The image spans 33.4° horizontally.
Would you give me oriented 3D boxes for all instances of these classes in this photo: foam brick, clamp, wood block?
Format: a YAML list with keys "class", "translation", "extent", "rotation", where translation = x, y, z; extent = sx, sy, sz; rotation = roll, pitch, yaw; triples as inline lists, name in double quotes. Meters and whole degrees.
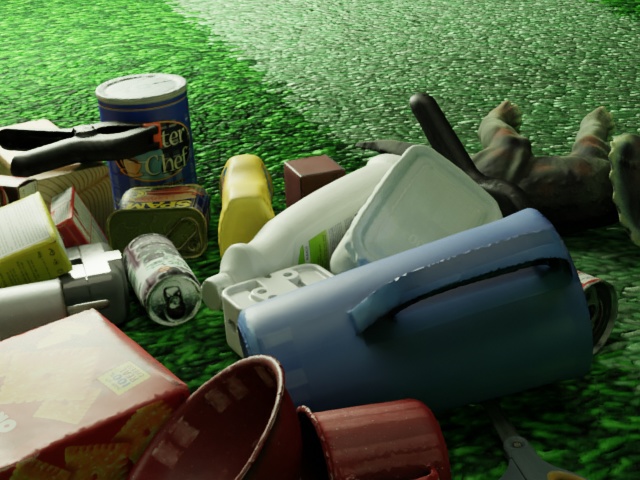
- class: "foam brick"
  translation: [-0.004, -0.043, 1.125]
  extent: [0.053, 0.078, 0.051]
  rotation: [-11, 24, -19]
- class: "clamp"
  translation: [0.147, -0.025, 1.039]
  extent: [0.036, 0.165, 0.210]
  rotation: [-26, 56, -33]
- class: "clamp"
  translation: [-0.256, -0.103, 1.124]
  extent: [0.171, 0.039, 0.120]
  rotation: [-11, 30, -29]
- class: "wood block"
  translation: [-0.310, -0.063, 1.198]
  extent: [0.090, 0.090, 0.206]
  rotation: [-16, 27, -27]

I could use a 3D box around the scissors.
- class: "scissors"
  translation: [0.124, 0.156, 0.740]
  extent: [0.096, 0.016, 0.202]
  rotation: [-14, 25, -21]

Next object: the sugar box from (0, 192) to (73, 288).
- class: "sugar box"
  translation: [-0.319, 0.026, 0.956]
  extent: [0.176, 0.048, 0.093]
  rotation: [-26, 37, -10]

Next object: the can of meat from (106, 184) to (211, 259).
- class: "can of meat"
  translation: [-0.166, -0.020, 1.124]
  extent: [0.102, 0.057, 0.084]
  rotation: [-3, 21, 1]

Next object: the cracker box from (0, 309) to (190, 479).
- class: "cracker box"
  translation: [-0.220, 0.135, 0.766]
  extent: [0.213, 0.072, 0.164]
  rotation: [-20, 29, -29]

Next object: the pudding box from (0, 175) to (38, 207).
- class: "pudding box"
  translation: [-0.318, -0.008, 1.047]
  extent: [0.090, 0.113, 0.039]
  rotation: [6, 23, 21]

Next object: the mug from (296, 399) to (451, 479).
- class: "mug"
  translation: [0.036, 0.147, 0.674]
  extent: [0.081, 0.093, 0.117]
  rotation: [-6, -2, -17]

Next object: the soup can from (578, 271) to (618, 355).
- class: "soup can"
  translation: [0.189, 0.051, 0.899]
  extent: [0.068, 0.068, 0.102]
  rotation: [-21, 29, -34]

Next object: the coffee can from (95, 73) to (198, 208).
- class: "coffee can"
  translation: [-0.196, -0.109, 1.221]
  extent: [0.103, 0.140, 0.103]
  rotation: [-3, 24, 1]

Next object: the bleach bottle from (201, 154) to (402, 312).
- class: "bleach bottle"
  translation: [-0.007, 0.001, 0.994]
  extent: [0.250, 0.102, 0.068]
  rotation: [-24, 28, -39]

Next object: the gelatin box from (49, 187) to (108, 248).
- class: "gelatin box"
  translation: [-0.242, -0.003, 1.072]
  extent: [0.030, 0.073, 0.089]
  rotation: [-28, 27, 2]

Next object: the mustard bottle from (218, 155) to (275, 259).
- class: "mustard bottle"
  translation: [-0.074, -0.034, 1.091]
  extent: [0.058, 0.096, 0.191]
  rotation: [-6, 25, -2]

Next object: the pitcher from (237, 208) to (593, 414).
- class: "pitcher"
  translation: [0.067, 0.065, 0.781]
  extent: [0.242, 0.149, 0.145]
  rotation: [-16, 21, -8]

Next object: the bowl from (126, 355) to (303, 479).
- class: "bowl"
  translation: [-0.062, 0.152, 0.672]
  extent: [0.162, 0.055, 0.162]
  rotation: [-41, 19, 17]
